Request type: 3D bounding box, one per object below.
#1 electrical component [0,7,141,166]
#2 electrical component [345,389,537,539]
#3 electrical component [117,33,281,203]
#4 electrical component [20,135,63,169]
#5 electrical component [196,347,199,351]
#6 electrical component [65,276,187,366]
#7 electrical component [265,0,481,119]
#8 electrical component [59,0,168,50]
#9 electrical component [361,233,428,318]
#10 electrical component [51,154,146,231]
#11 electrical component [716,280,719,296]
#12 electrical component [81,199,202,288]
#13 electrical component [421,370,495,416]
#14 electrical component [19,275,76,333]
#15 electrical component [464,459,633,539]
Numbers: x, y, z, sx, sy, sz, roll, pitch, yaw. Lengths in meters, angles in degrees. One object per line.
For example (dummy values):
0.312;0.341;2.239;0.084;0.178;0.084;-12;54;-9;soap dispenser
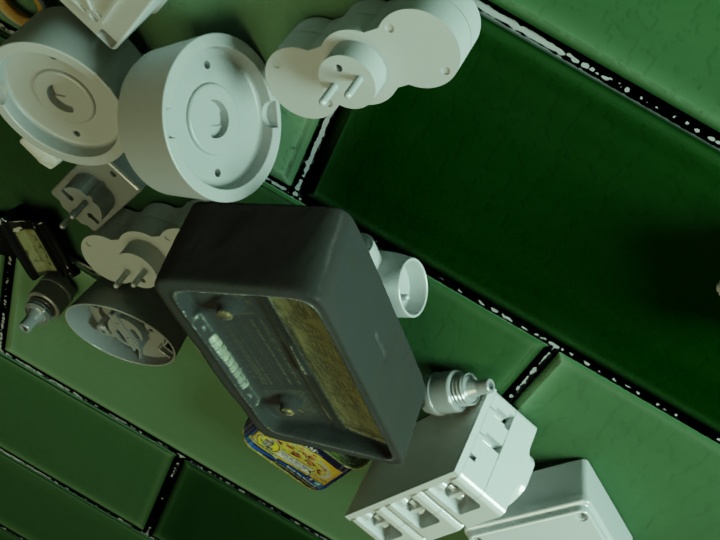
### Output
-0.198;-0.133;0.754;0.108;0.060;0.108;14;142;12;electrical component
0.068;0.168;0.880;0.062;0.089;0.150;41;139;-12;electrical component
-0.110;-0.098;0.707;0.060;0.108;0.108;2;133;37;electrical component
-0.243;-0.111;0.820;0.062;0.043;0.043;47;137;-17;electrical component
-0.099;0.041;0.876;0.054;0.059;0.095;1;132;30;electrical component
-0.198;0.044;0.934;0.099;0.064;0.099;17;138;16;electrical component
-0.001;-0.121;0.640;0.138;0.073;0.052;-9;126;37;electrical component
-0.158;-0.202;0.646;0.109;0.056;0.109;44;154;-15;electrical component
0.000;0.000;0.786;0.077;0.043;0.079;-1;131;32;electrical component
-0.204;-0.060;0.823;0.047;0.075;0.083;44;138;-15;electrical component
0.269;0.024;0.644;0.100;0.048;0.099;2;132;29;electrical component
-0.168;-0.011;0.852;0.138;0.073;0.052;-3;130;33;electrical component
0.077;0.095;0.843;0.061;0.035;0.035;-14;123;38;electrical component
-0.288;0.032;0.978;0.035;0.061;0.035;17;138;16;electrical component
0.158;0.220;0.888;0.109;0.056;0.108;-20;120;24;electrical component
